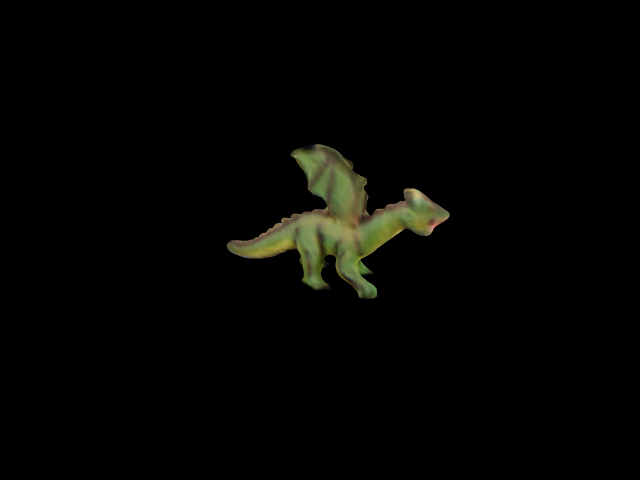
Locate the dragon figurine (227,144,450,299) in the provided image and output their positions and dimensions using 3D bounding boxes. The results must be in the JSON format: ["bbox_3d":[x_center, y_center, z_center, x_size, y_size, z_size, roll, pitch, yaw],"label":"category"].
[{"bbox_3d":[0.003,-0.043,0.850,0.411,0.238,0.124,10,25,22],"label":"dragon figurine"}]
